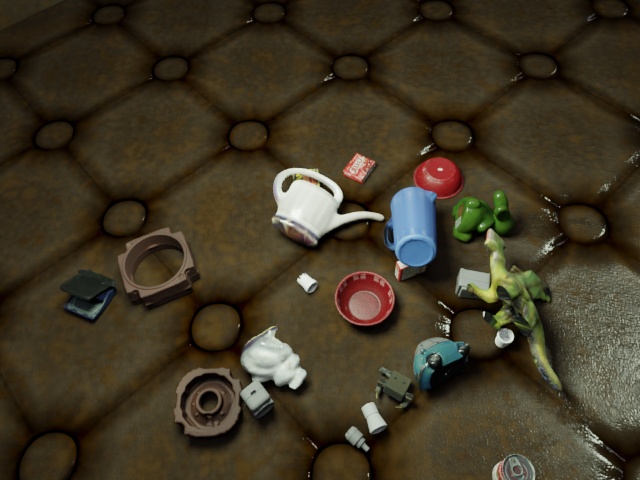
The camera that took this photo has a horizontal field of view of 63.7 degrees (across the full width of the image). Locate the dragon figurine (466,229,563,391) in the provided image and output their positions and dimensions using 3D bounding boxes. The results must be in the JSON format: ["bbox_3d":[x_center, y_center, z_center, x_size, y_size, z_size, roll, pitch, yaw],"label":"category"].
[{"bbox_3d":[0.536,0.158,1.336,0.245,0.120,0.413,-23,76,-38],"label":"dragon figurine"}]

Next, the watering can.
[{"bbox_3d":[0.005,-0.077,1.537,0.348,0.102,0.227,29,71,1],"label":"watering can"}]

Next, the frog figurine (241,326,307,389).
[{"bbox_3d":[-0.118,0.314,1.290,0.136,0.122,0.161,-43,70,15],"label":"frog figurine"}]
